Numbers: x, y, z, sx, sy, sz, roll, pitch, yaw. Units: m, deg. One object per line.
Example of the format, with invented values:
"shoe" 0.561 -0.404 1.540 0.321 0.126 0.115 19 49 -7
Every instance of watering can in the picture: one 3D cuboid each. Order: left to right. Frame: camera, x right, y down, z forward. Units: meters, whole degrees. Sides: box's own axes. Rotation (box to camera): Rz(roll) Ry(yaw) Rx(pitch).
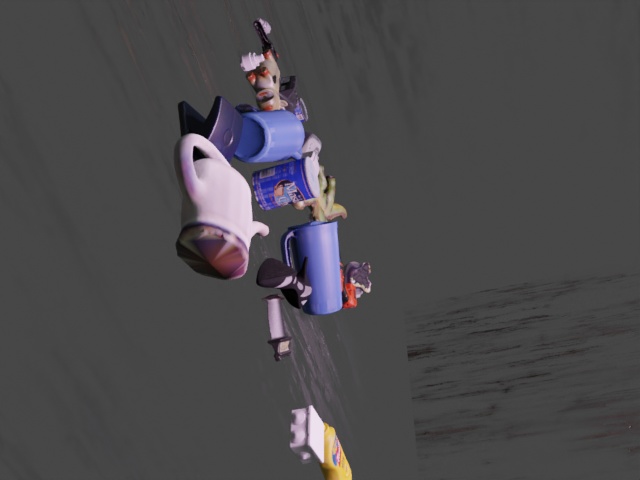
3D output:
"watering can" -0.158 -0.030 0.902 0.341 0.104 0.230 59 23 -53

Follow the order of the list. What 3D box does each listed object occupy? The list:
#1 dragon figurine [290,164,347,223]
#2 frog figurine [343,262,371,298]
"dragon figurine" 0.005 -0.081 1.616 0.404 0.121 0.248 41 39 -48
"frog figurine" 0.127 0.158 2.006 0.157 0.123 0.138 -35 -107 65
